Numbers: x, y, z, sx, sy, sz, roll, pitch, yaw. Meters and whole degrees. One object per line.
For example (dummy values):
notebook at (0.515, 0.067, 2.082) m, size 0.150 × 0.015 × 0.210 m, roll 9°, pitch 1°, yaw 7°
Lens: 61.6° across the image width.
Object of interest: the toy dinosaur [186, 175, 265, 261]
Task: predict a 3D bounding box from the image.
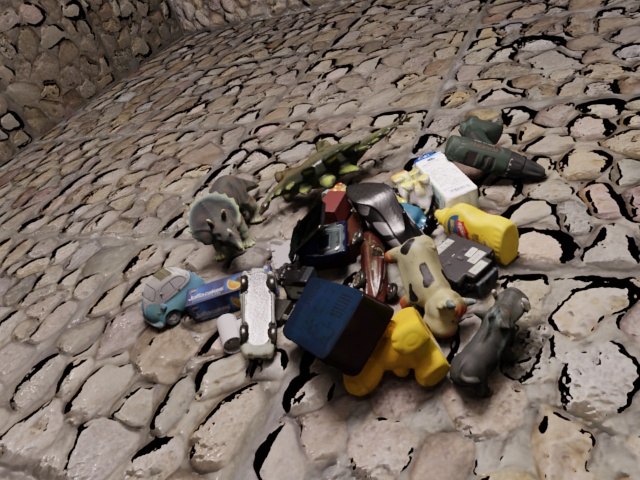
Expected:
toy dinosaur at (-0.234, -0.093, 1.379) m, size 0.131 × 0.191 × 0.405 m, roll -11°, pitch 38°, yaw 10°

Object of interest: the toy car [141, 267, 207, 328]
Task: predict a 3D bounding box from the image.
toy car at (-0.345, 0.118, 1.233) m, size 0.162 × 0.102 × 0.109 m, roll -42°, pitch 41°, yaw -24°

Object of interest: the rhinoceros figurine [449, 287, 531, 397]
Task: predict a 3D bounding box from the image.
rhinoceros figurine at (0.272, 0.159, 0.865) m, size 0.073 × 0.112 × 0.190 m, roll 20°, pitch 59°, yaw 45°

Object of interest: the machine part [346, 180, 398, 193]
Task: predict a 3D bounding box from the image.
machine part at (0.121, -0.117, 1.366) m, size 0.139 × 0.039 × 0.084 m, roll 15°, pitch 54°, yaw 37°

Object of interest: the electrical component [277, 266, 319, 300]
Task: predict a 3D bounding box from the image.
electrical component at (-0.024, 0.095, 1.125) m, size 0.119 × 0.074 × 0.048 m, roll -3°, pitch 39°, yaw 30°

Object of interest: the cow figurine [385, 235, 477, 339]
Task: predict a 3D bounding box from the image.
cow figurine at (0.203, 0.084, 0.976) m, size 0.085 × 0.127 × 0.195 m, roll -1°, pitch 65°, yaw -32°

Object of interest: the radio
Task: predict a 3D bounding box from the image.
radio at (0.022, 0.145, 0.945) m, size 0.131 × 0.073 × 0.230 m, roll -61°, pitch 20°, yaw -9°

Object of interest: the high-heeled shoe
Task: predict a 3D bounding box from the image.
high-heeled shoe at (0.143, -0.034, 1.159) m, size 0.086 × 0.145 × 0.249 m, roll -31°, pitch 34°, yaw -14°

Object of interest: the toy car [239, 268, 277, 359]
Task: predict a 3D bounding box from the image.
toy car at (-0.125, 0.144, 1.081) m, size 0.073 × 0.056 × 0.202 m, roll 1°, pitch 53°, yaw -9°

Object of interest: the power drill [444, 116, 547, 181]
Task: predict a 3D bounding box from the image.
power drill at (0.416, -0.218, 1.298) m, size 0.232 × 0.085 × 0.207 m, roll 13°, pitch 40°, yaw 2°

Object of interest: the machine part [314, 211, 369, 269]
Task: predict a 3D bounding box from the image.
machine part at (0.030, -0.007, 1.249) m, size 0.179 × 0.056 × 0.179 m, roll -14°, pitch 37°, yaw 11°

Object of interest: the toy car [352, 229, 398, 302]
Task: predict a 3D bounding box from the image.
toy car at (0.113, 0.047, 1.107) m, size 0.089 × 0.053 × 0.202 m, roll 24°, pitch 34°, yaw -14°

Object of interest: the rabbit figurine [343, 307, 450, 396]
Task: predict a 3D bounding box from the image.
rabbit figurine at (0.106, 0.187, 0.912) m, size 0.173 × 0.121 × 0.162 m, roll -39°, pitch 32°, yaw 7°

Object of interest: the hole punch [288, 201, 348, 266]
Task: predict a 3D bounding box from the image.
hole punch at (-0.002, -0.004, 1.162) m, size 0.116 × 0.092 × 0.142 m, roll -39°, pitch 31°, yaw 31°

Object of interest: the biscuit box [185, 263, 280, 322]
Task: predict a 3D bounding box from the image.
biscuit box at (-0.195, 0.119, 1.192) m, size 0.203 × 0.059 × 0.063 m, roll -18°, pitch 36°, yaw 4°

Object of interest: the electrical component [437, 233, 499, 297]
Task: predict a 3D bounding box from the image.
electrical component at (0.275, 0.055, 1.044) m, size 0.115 × 0.058 × 0.134 m, roll -37°, pitch 39°, yaw -18°

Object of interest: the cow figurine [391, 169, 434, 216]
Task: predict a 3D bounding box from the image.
cow figurine at (0.222, -0.114, 1.278) m, size 0.068 × 0.098 × 0.167 m, roll -24°, pitch 17°, yaw 0°

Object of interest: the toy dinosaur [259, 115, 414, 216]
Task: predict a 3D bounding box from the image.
toy dinosaur at (0.033, -0.202, 1.417) m, size 0.471 × 0.105 × 0.199 m, roll -37°, pitch 20°, yaw -10°

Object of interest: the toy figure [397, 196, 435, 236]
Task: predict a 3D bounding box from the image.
toy figure at (0.174, -0.048, 1.213) m, size 0.180 × 0.089 × 0.082 m, roll 27°, pitch 46°, yaw 36°

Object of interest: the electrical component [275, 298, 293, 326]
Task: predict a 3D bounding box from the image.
electrical component at (-0.086, 0.149, 1.130) m, size 0.094 × 0.021 × 0.063 m, roll 3°, pitch 42°, yaw 31°
